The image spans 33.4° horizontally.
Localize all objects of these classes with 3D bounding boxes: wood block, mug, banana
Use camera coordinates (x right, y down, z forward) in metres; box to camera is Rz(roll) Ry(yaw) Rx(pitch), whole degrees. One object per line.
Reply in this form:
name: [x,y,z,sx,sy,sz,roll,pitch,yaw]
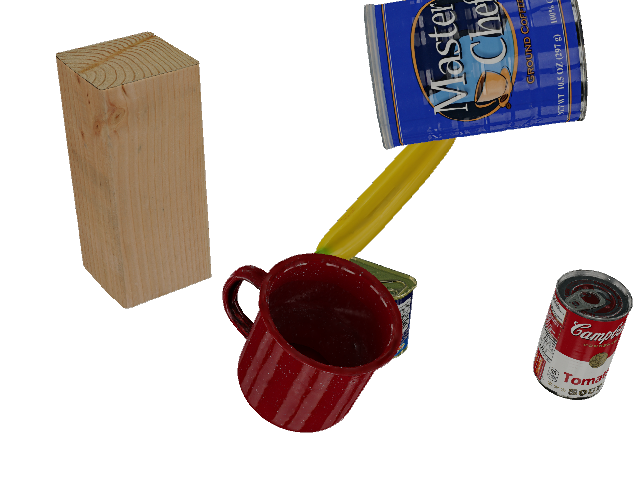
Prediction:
wood block: [-0.157,-0.059,0.912,0.090,0.206,0.090,-21,37,-29]
mug: [-0.015,0.062,0.682,0.117,0.082,0.093,34,45,9]
banana: [0.061,-0.039,0.991,0.037,0.197,0.070,43,-9,-4]

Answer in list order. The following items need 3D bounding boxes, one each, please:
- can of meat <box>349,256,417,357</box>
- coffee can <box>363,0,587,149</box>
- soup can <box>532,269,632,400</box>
can of meat: [0.052,0.075,1.174,0.102,0.084,0.057,19,30,29]
coffee can: [0.107,-0.124,0.749,0.140,0.103,0.102,-8,-1,7]
soup can: [0.237,0.087,0.975,0.068,0.102,0.068,4,37,-3]
